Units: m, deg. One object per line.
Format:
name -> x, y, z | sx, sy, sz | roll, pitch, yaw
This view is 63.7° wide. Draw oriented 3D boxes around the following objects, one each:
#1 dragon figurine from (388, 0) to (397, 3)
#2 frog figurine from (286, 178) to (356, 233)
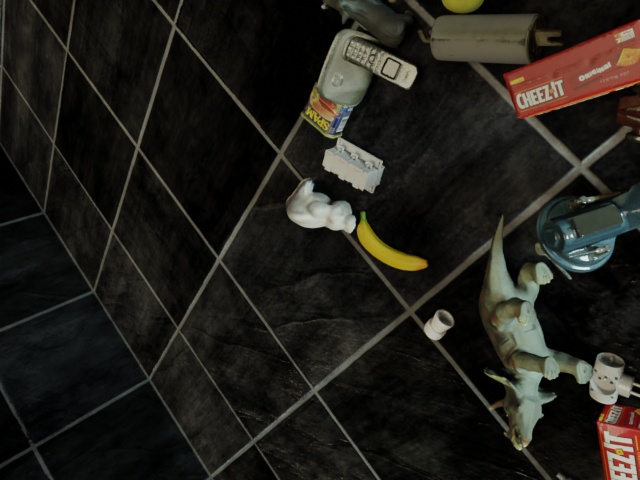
dragon figurine -> 0.183, -0.606, 0.804 | 0.243, 0.124, 0.403 | 4, 120, 34
frog figurine -> 0.004, -0.060, 1.195 | 0.160, 0.124, 0.136 | 45, 167, 7
